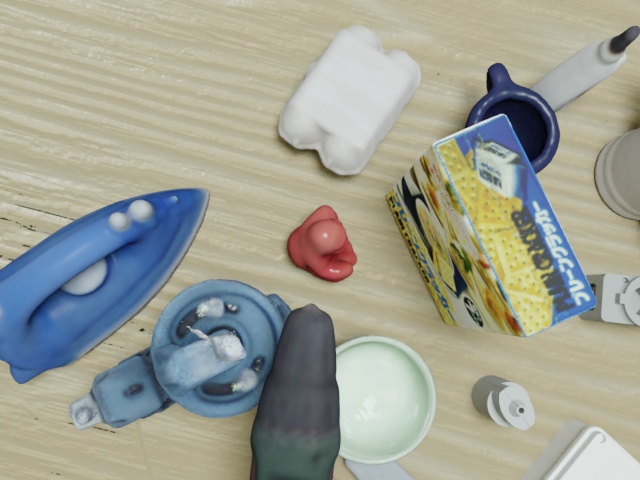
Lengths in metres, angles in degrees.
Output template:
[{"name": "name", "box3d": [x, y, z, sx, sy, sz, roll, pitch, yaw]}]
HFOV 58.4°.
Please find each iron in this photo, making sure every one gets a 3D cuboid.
[{"name": "iron", "box3d": [-0.216, 0.021, 0.531, 0.258, 0.141, 0.118, -39, 88, -6]}]

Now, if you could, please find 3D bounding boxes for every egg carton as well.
[{"name": "egg carton", "box3d": [0.030, -0.146, 0.598, 0.107, 0.069, 0.150, 33, 84, 0]}]

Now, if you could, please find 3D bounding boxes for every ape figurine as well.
[{"name": "ape figurine", "box3d": [0.005, 0.002, 0.571, 0.076, 0.092, 0.078, 4, 84, -3]}]

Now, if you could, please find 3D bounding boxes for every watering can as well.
[{"name": "watering can", "box3d": [0.358, -0.088, 0.550, 0.101, 0.194, 0.173, -23, 86, -5]}]

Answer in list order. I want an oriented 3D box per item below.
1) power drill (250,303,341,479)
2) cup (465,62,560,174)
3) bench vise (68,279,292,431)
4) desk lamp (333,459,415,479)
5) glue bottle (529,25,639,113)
[{"name": "power drill", "box3d": [-0.024, 0.168, 0.495, 0.075, 0.208, 0.230, 5, 84, -3]}, {"name": "cup", "box3d": [0.181, -0.113, 0.591, 0.091, 0.095, 0.118, -12, 85, -4]}, {"name": "bench vise", "box3d": [-0.113, 0.119, 0.488, 0.207, 0.219, 0.121, -43, 88, -6]}, {"name": "desk lamp", "box3d": [0.088, 0.298, 0.487, 0.203, 0.213, 0.118, 44, 84, 2]}, {"name": "glue bottle", "box3d": [0.260, -0.166, 0.562, 0.078, 0.173, 0.037, -30, 87, -5]}]
